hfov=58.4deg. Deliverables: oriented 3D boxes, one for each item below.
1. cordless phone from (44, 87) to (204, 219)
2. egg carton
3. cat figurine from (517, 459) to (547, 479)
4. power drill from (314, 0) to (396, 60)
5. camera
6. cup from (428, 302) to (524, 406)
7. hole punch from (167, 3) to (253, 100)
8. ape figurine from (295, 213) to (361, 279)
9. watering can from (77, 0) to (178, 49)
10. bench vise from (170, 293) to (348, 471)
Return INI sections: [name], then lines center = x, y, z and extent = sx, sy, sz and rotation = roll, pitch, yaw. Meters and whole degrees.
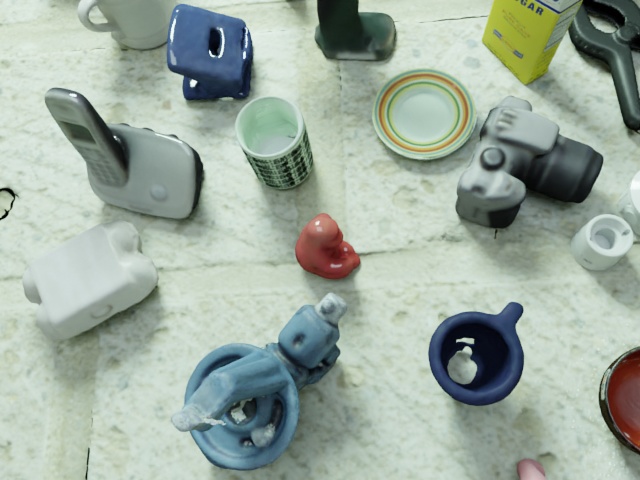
[cordless phone]
center = -0.222, -0.102, 0.662
extent = 0.147, 0.185, 0.094
rotation = 11, 73, 9
[egg carton]
center = -0.270, 0.048, 0.678
extent = 0.150, 0.069, 0.107
rotation = -30, 71, -5
[cat figurine]
center = 0.235, 0.265, 0.528
extent = 0.127, 0.118, 0.067
rotation = 36, 79, 16
[power drill]
center = 0.046, -0.312, 0.692
extent = 0.229, 0.208, 0.075
rotation = 3, 72, 7
[camera]
center = 0.241, -0.083, 0.653
extent = 0.136, 0.101, 0.143
rotation = 23, 75, 13
[cup]
center = 0.164, 0.117, 0.597
extent = 0.091, 0.095, 0.118
rotation = 39, 79, 16
[hole punch]
center = -0.141, -0.249, 0.753
extent = 0.101, 0.091, 0.108
rotation = -1, 71, 6
[ape figurine]
center = 0.006, 0.002, 0.653
extent = 0.076, 0.092, 0.078
rotation = -4, 71, 5
[watering can]
center = -0.258, -0.356, 0.745
extent = 0.100, 0.194, 0.173
rotation = 8, 73, 9
[bench vise]
center = -0.064, 0.124, 0.551
extent = 0.121, 0.220, 0.207
rotation = 22, 75, 13
